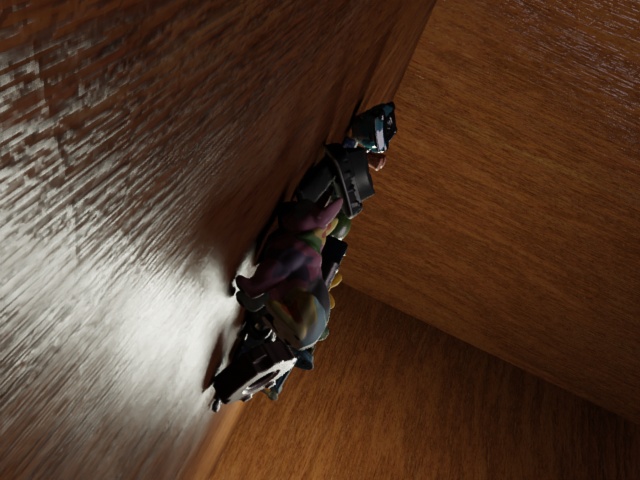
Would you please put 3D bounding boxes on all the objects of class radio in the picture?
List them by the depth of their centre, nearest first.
[{"bbox_3d":[-0.025,0.029,1.014,0.229,0.131,0.073,-53,166,-77],"label":"radio"}]

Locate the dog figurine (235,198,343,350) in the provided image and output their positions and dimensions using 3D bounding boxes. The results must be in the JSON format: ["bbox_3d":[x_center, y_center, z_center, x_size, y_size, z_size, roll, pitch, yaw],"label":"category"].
[{"bbox_3d":[-0.020,0.036,0.835,0.219,0.192,0.108,-47,164,-20],"label":"dog figurine"}]

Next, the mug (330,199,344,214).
[{"bbox_3d":[0.003,-0.054,1.420,0.107,0.081,0.109,-54,-172,29],"label":"mug"}]

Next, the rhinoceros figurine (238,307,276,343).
[{"bbox_3d":[-0.117,0.170,1.148,0.112,0.073,0.190,-63,177,-5],"label":"rhinoceros figurine"}]

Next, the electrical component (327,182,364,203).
[{"bbox_3d":[0.069,-0.141,1.393,0.058,0.115,0.134,-63,176,12],"label":"electrical component"}]

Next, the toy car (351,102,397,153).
[{"bbox_3d":[0.133,-0.292,1.371,0.162,0.103,0.109,-58,145,-49],"label":"toy car"}]

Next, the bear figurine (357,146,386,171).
[{"bbox_3d":[0.107,-0.183,1.639,0.120,0.132,0.195,-36,146,-73],"label":"bear figurine"}]

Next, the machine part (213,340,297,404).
[{"bbox_3d":[-0.132,0.272,1.106,0.179,0.056,0.179,-30,159,-13],"label":"machine part"}]

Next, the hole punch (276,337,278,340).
[{"bbox_3d":[-0.133,0.288,1.545,0.142,0.116,0.092,-65,169,11],"label":"hole punch"}]

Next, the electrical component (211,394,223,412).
[{"bbox_3d":[-0.228,0.357,1.267,0.094,0.021,0.063,-62,176,-35],"label":"electrical component"}]

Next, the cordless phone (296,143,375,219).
[{"bbox_3d":[0.022,-0.089,1.036,0.184,0.089,0.146,-51,135,-40],"label":"cordless phone"}]

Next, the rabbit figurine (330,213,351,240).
[{"bbox_3d":[-0.003,-0.004,1.308,0.170,0.121,0.159,-49,164,26],"label":"rabbit figurine"}]

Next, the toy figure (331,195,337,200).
[{"bbox_3d":[0.059,-0.143,1.529,0.089,0.082,0.180,14,113,-51],"label":"toy figure"}]

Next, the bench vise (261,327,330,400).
[{"bbox_3d":[-0.075,0.303,1.415,0.240,0.129,0.223,-61,171,-29],"label":"bench vise"}]

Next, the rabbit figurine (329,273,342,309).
[{"bbox_3d":[-0.034,0.088,1.221,0.173,0.162,0.122,123,-18,-75],"label":"rabbit figurine"}]

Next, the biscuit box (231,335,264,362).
[{"bbox_3d":[-0.146,0.237,1.303,0.059,0.063,0.203,-65,177,22],"label":"biscuit box"}]
